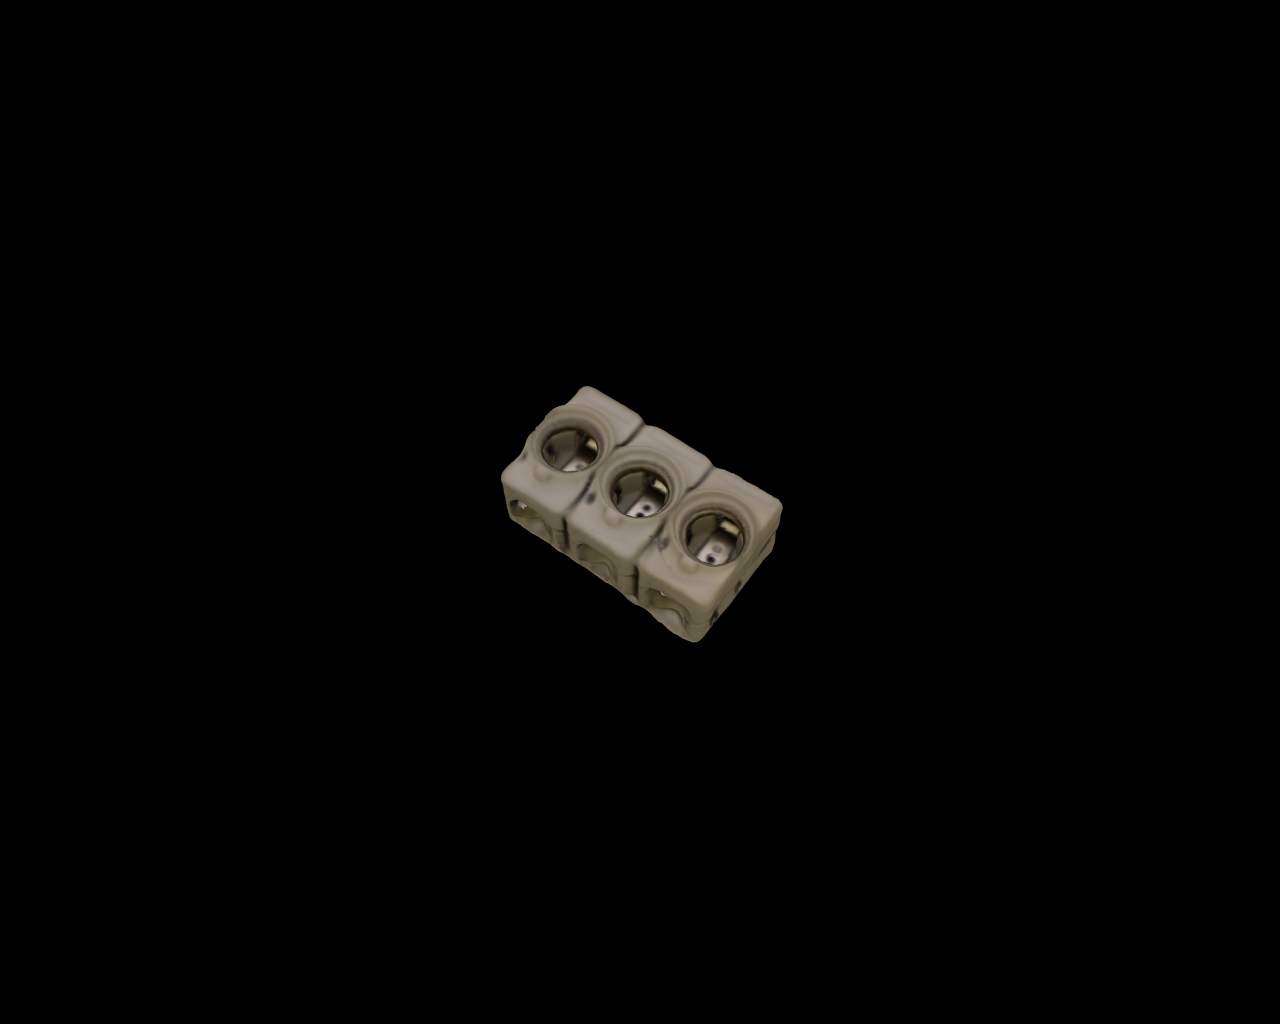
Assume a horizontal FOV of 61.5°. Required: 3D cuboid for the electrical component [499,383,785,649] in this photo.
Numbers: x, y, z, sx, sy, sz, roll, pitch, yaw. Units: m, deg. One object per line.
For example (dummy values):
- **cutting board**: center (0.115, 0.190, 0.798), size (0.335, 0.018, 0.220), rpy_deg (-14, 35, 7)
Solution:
- **electrical component**: center (0.001, -0.003, 0.650), size (0.150, 0.090, 0.061), rpy_deg (32, -26, 18)
